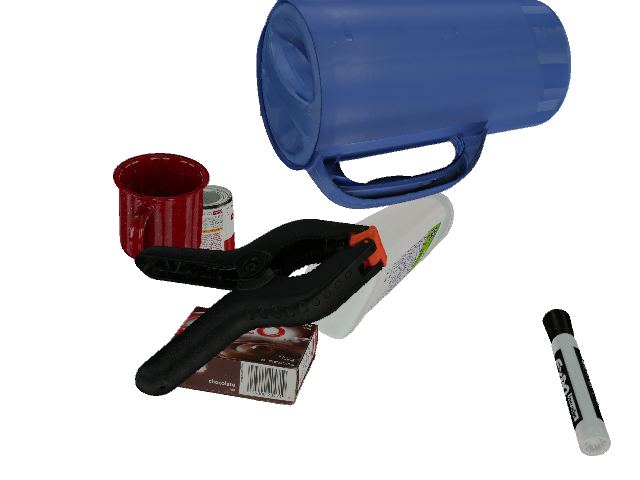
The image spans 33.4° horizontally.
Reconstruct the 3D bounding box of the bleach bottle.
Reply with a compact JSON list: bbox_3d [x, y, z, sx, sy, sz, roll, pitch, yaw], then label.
[{"bbox_3d":[0.072,0.009,1.077,0.068,0.103,0.250,37,30,14],"label":"bleach bottle"}]

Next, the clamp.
[{"bbox_3d":[-0.043,0.036,0.666,0.172,0.120,0.039,-13,-41,15],"label":"clamp"}]

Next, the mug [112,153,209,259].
[{"bbox_3d":[-0.159,-0.023,1.043,0.093,0.081,0.117,10,32,6],"label":"mug"}]

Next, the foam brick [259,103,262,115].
[{"bbox_3d":[-0.023,-0.158,1.158,0.078,0.051,0.053,0,11,-18],"label":"foam brick"}]

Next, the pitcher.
[{"bbox_3d":[0.080,-0.126,0.869,0.242,0.149,0.145,-8,29,-22],"label":"pitcher"}]

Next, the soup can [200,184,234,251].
[{"bbox_3d":[-0.139,-0.009,1.306,0.068,0.102,0.068,0,26,0],"label":"soup can"}]

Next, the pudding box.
[{"bbox_3d":[-0.065,0.094,0.889,0.113,0.039,0.090,10,21,8],"label":"pudding box"}]

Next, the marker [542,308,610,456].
[{"bbox_3d":[0.164,0.087,0.693,0.020,0.020,0.121,0,38,-2],"label":"marker"}]
